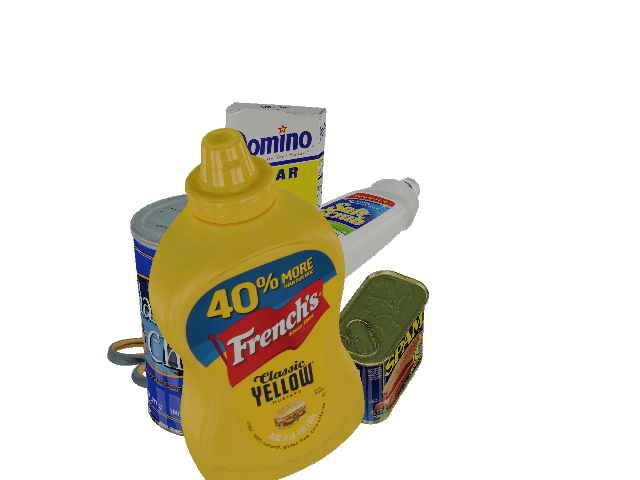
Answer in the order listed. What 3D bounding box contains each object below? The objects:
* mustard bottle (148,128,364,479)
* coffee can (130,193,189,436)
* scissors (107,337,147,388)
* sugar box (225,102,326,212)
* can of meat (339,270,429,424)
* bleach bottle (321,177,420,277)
[{"bbox_3d":[-0.033,0.032,0.522,0.096,0.191,0.058,-21,37,-17],"label":"mustard bottle"},{"bbox_3d":[-0.073,0.049,0.729,0.103,0.140,0.103,-1,22,0],"label":"coffee can"},{"bbox_3d":[-0.130,0.130,1.170,0.201,0.016,0.096,1,26,-20],"label":"scissors"},{"bbox_3d":[-0.046,-0.041,1.026,0.093,0.176,0.048,4,16,8],"label":"sugar box"},{"bbox_3d":[0.048,0.091,0.893,0.057,0.084,0.102,20,48,23],"label":"can of meat"},{"bbox_3d":[0.032,-0.017,1.273,0.103,0.068,0.250,22,39,31],"label":"bleach bottle"}]
